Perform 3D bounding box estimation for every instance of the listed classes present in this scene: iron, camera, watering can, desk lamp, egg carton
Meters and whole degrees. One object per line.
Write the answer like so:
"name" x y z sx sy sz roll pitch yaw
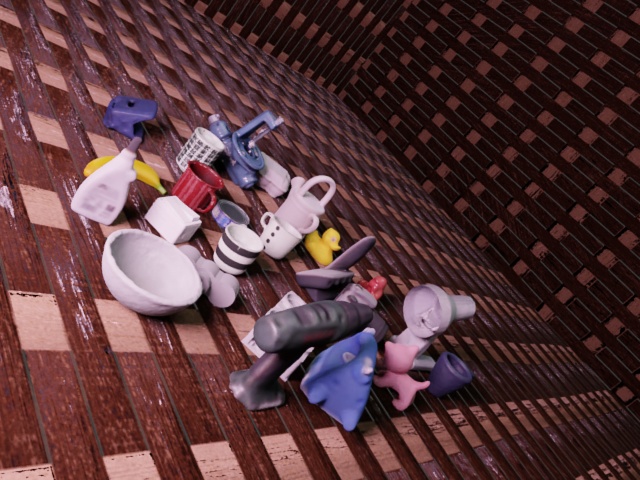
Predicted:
"iron" 0.060 0.228 1.067 0.119 0.141 0.258 39 20 -5
"camera" 0.090 0.175 1.289 0.137 0.100 0.143 41 20 -1
"watering can" -0.040 -0.095 1.479 0.172 0.194 0.101 50 22 23
"desk lamp" 0.264 0.206 1.376 0.204 0.213 0.117 18 30 -47
"egg carton" -0.154 -0.192 1.657 0.150 0.069 0.107 37 20 -12

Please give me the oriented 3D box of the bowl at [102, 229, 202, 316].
"bowl" -0.274 0.064 0.901 0.168 0.074 0.167 35 21 -15

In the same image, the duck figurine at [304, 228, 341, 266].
"duck figurine" 0.014 0.005 1.527 0.078 0.086 0.104 10 36 -55

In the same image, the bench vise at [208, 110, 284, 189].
"bench vise" -0.207 -0.273 1.510 0.207 0.219 0.121 38 20 -7

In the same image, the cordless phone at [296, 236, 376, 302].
"cordless phone" 0.043 0.053 1.335 0.094 0.185 0.148 46 21 15

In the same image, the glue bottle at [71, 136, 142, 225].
"glue bottle" -0.349 -0.106 0.975 0.078 0.173 0.037 28 23 -31

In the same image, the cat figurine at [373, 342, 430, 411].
"cat figurine" 0.174 0.275 1.209 0.127 0.117 0.067 46 20 14

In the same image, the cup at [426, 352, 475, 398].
"cup" 0.306 0.332 1.364 0.118 0.095 0.091 26 24 -35

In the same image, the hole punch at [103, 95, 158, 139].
"hole punch" -0.438 -0.295 1.328 0.101 0.091 0.108 30 23 -29

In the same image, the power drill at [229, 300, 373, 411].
"power drill" -0.038 0.173 0.905 0.230 0.208 0.075 10 36 -55

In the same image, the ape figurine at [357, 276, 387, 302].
"ape figurine" 0.135 0.129 1.480 0.076 0.092 0.077 31 22 -25
